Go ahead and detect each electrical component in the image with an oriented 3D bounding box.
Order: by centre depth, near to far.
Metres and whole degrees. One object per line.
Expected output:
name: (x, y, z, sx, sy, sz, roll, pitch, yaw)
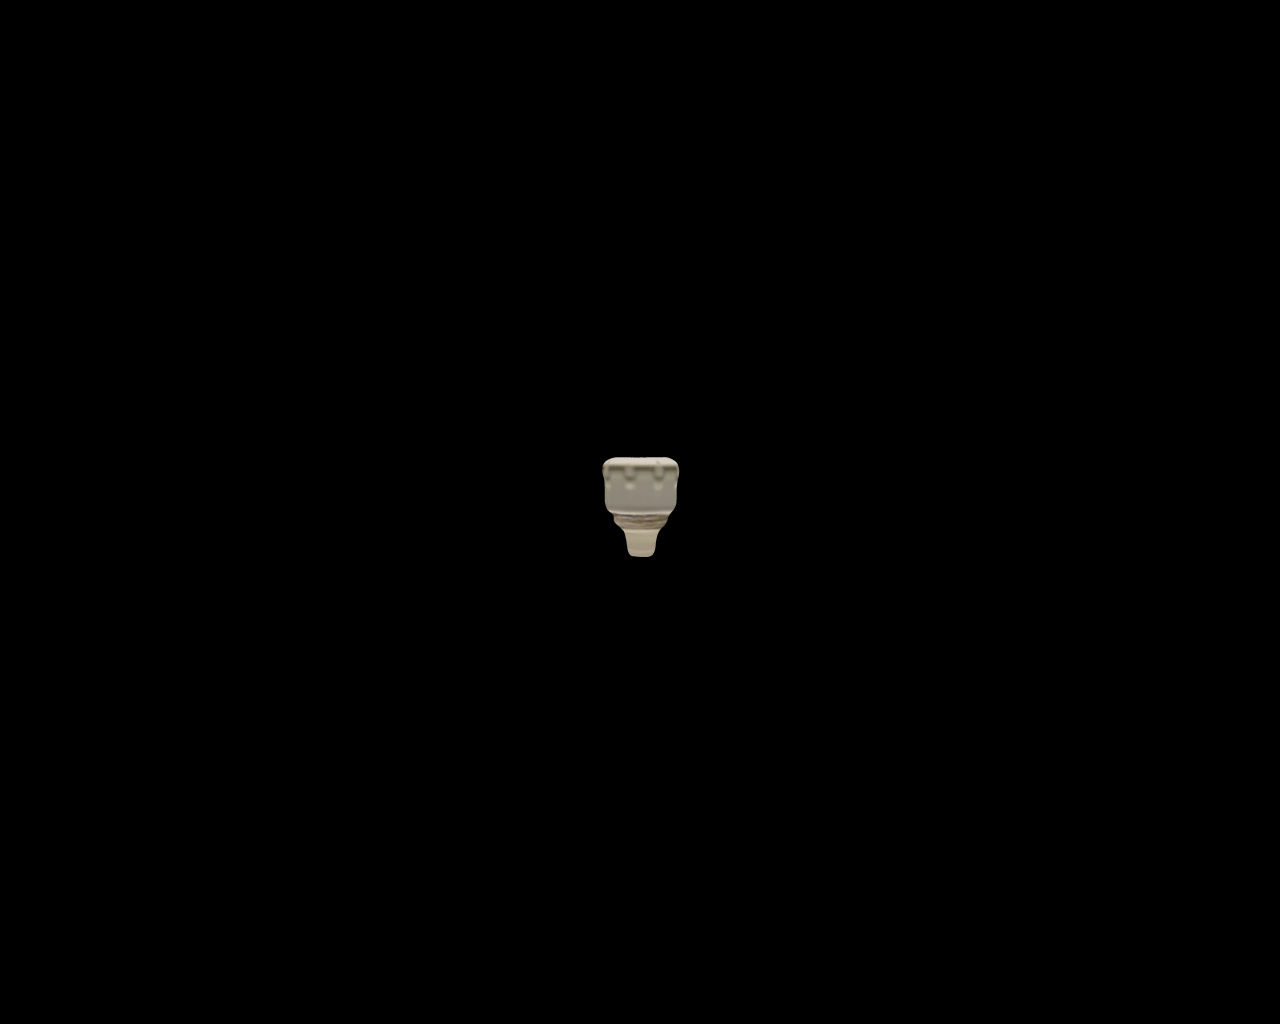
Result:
electrical component: (0.001, -0.003, 0.650, 0.048, 0.062, 0.048, 0, 4, 0)
